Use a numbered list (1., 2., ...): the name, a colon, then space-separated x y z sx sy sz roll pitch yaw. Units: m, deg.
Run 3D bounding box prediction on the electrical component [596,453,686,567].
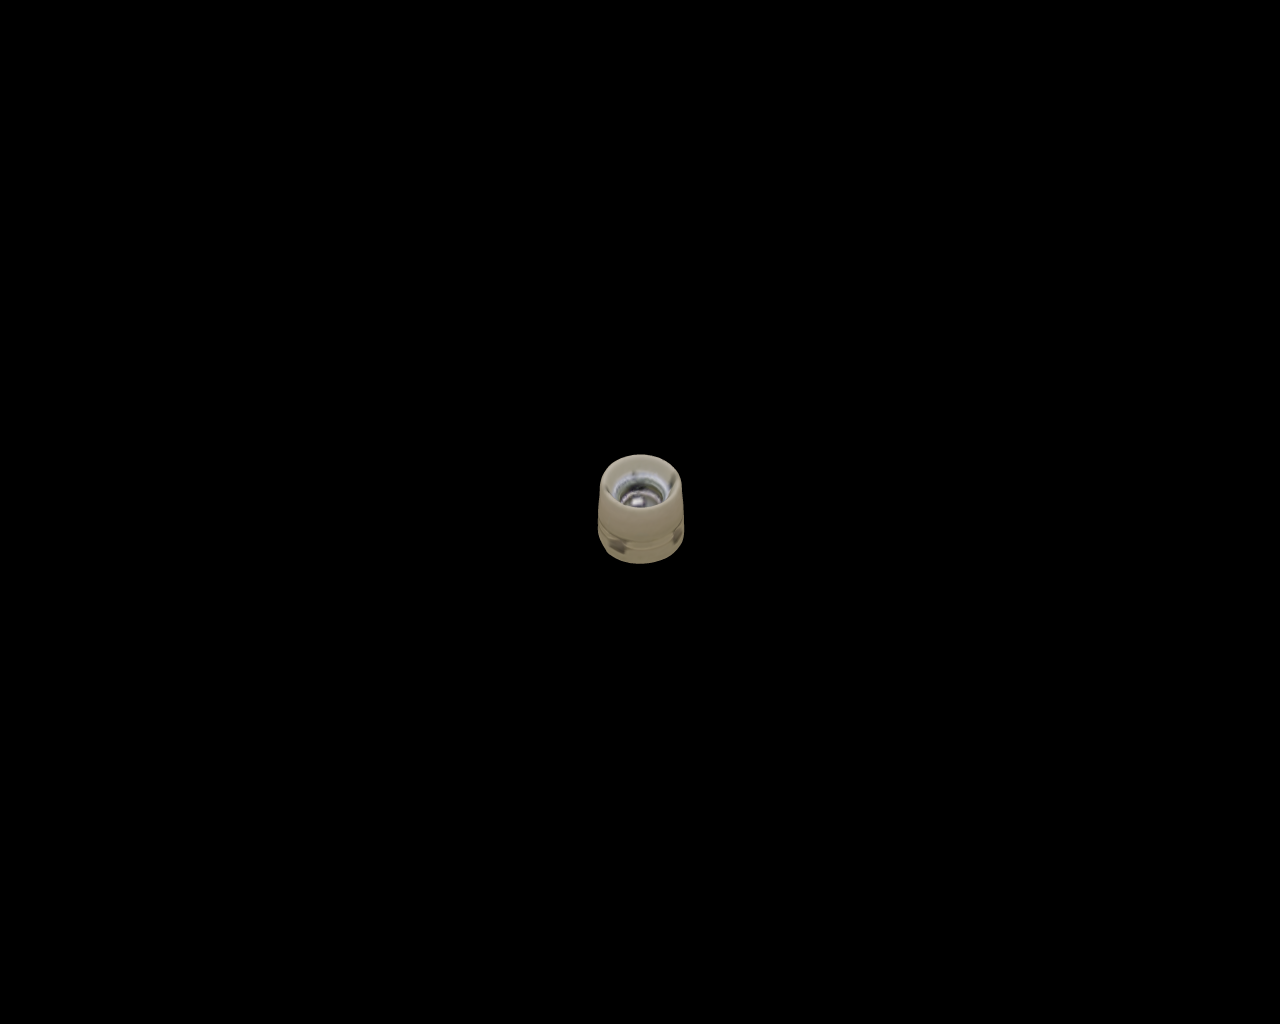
1. electrical component: 0.001 -0.003 0.650 0.055 0.055 0.047 0 -43 0
